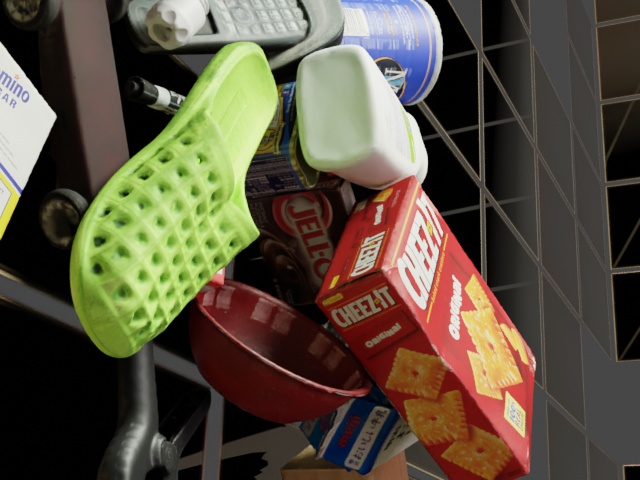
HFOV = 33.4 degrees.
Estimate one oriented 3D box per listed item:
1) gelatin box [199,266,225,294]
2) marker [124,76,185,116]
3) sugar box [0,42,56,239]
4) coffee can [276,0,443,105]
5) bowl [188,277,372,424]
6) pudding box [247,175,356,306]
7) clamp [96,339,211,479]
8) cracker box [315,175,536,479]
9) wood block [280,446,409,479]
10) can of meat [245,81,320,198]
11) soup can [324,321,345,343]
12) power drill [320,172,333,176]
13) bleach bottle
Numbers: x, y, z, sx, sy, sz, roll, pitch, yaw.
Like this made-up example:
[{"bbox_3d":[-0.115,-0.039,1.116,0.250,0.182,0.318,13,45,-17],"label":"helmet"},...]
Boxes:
[{"bbox_3d":[-0.104,-0.013,0.772,0.073,0.030,0.089,19,61,-34],"label":"gelatin box"},{"bbox_3d":[-0.113,-0.105,0.824,0.121,0.020,0.020,13,72,-65],"label":"marker"},{"bbox_3d":[-0.205,-0.033,0.559,0.093,0.048,0.176,60,29,-42],"label":"sugar box"},{"bbox_3d":[0.027,-0.175,0.981,0.140,0.103,0.103,-5,88,-31],"label":"coffee can"},{"bbox_3d":[-0.042,0.092,0.819,0.055,0.162,0.161,-59,159,11],"label":"bowl"},{"bbox_3d":[-0.006,0.001,0.951,0.039,0.090,0.113,-61,139,-55],"label":"pudding box"},{"bbox_3d":[-0.113,0.147,0.731,0.120,0.039,0.171,46,42,-50],"label":"clamp"},{"bbox_3d":[0.097,0.075,0.877,0.213,0.072,0.164,55,27,-18],"label":"cracker box"},{"bbox_3d":[0.037,0.293,0.971,0.090,0.090,0.206,-19,102,-65],"label":"wood block"},{"bbox_3d":[-0.043,-0.085,0.897,0.057,0.084,0.102,57,34,-46],"label":"can of meat"},{"bbox_3d":[0.050,0.105,1.079,0.102,0.069,0.068,8,77,-65],"label":"soup can"},{"bbox_3d":[0.017,-0.052,1.063,0.184,0.057,0.187,-50,129,-59],"label":"power drill"},{"bbox_3d":[0.051,-0.083,0.932,0.250,0.068,0.102,29,53,-69],"label":"bleach bottle"}]
